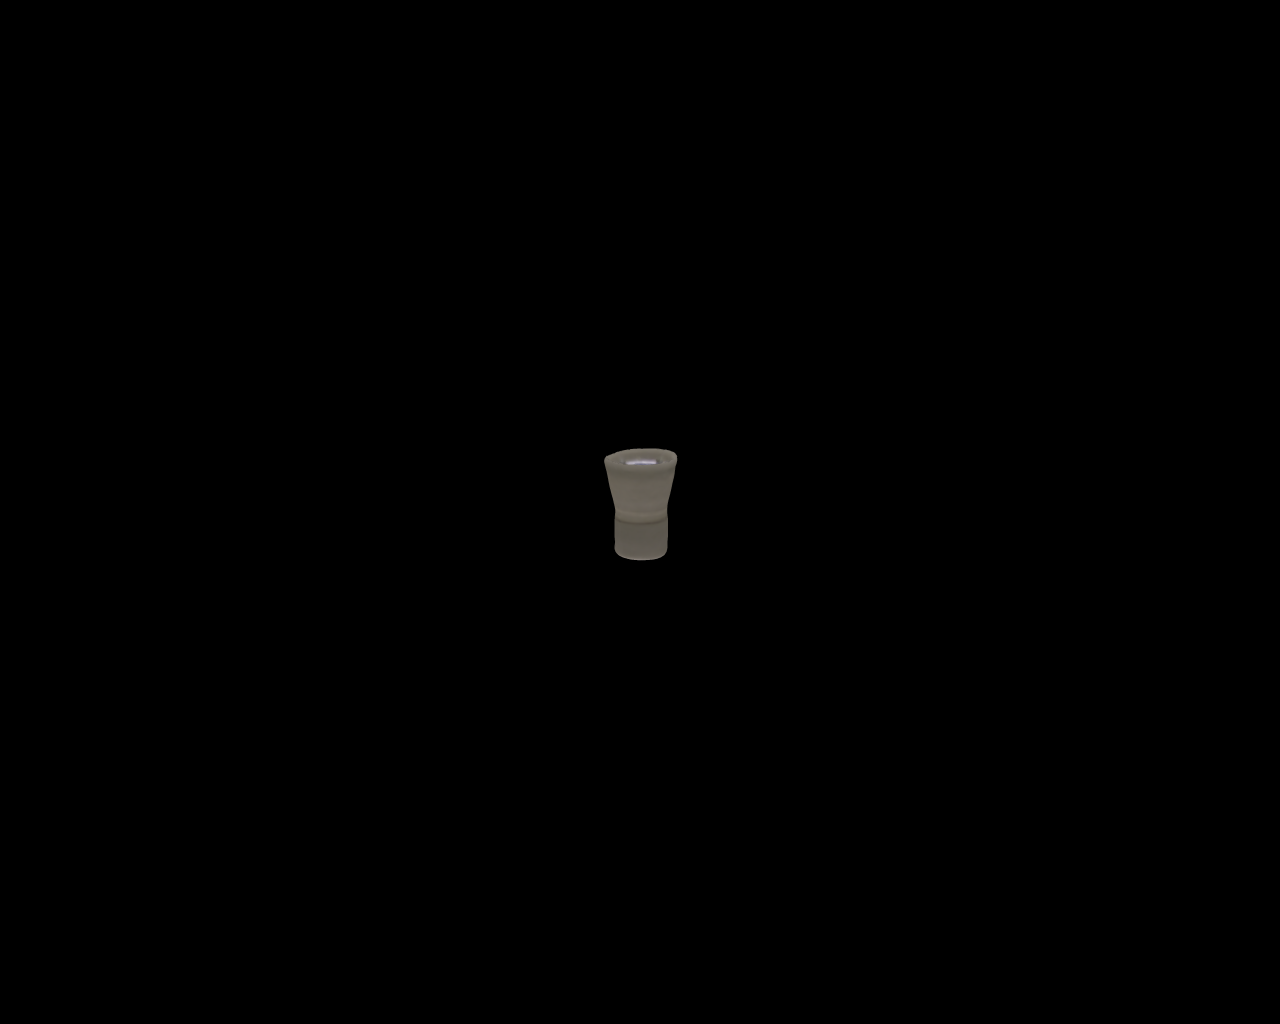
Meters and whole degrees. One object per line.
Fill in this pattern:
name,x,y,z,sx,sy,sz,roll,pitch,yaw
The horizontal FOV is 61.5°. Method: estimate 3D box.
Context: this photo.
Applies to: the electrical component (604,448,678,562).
electrical component,0.001,-0.003,0.650,0.044,0.065,0.044,0,17,0
